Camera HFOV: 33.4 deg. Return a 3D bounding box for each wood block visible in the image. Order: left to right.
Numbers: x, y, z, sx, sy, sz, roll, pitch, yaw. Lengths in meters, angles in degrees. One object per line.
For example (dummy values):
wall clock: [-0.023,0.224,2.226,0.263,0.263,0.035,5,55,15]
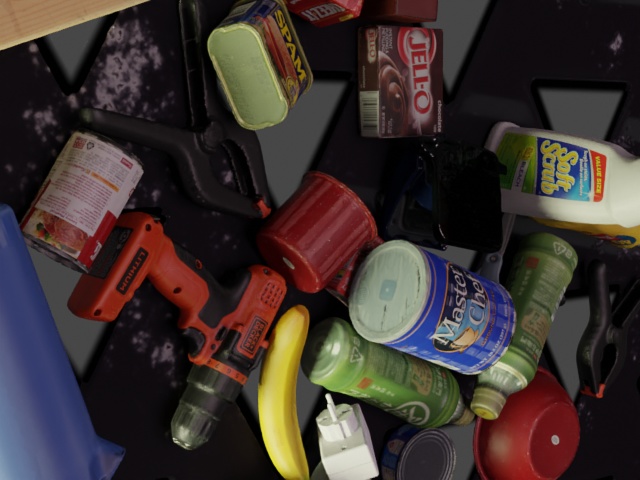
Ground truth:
wood block: [-0.216,-0.211,0.830,0.205,0.090,0.091,-27,113,-31]

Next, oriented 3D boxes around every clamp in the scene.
clamp: [-0.114,-0.090,0.950,0.164,0.036,0.210,-48,124,-31]
clamp: [0.367,0.111,1.337,0.120,0.039,0.171,6,96,-31]

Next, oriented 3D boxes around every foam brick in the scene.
foam brick: [0.072,-0.241,1.046,0.052,0.078,0.051,0,98,-37]

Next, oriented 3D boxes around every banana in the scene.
banana: [-0.030,0.154,1.030,0.037,0.070,0.198,-24,113,-55]

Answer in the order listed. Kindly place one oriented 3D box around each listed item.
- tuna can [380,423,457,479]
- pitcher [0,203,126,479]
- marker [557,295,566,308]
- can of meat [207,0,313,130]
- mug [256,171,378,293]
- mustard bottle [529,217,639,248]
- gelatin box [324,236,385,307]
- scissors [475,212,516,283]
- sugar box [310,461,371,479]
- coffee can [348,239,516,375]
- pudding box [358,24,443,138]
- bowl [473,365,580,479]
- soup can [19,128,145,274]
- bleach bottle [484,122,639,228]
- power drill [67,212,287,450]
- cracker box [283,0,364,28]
tuna can: [0.107,0.243,1.165,0.085,0.034,0.086,-6,100,-36]
pitcher: [-0.267,0.102,0.821,0.149,0.145,0.243,-27,108,-44]
marker: [0.246,0.087,1.256,0.120,0.020,0.020,-21,108,-33]
can of meat: [-0.054,-0.159,0.953,0.083,0.057,0.102,-65,137,-59]
mug: [-0.007,0.001,1.019,0.081,0.093,0.117,-47,162,-23]
mustard bottle: [0.331,-0.028,1.254,0.191,0.096,0.058,13,88,-37]
gelatin box: [0.055,0.042,1.101,0.089,0.030,0.073,40,73,-33]
scissors: [0.173,0.030,1.186,0.016,0.096,0.201,70,22,-53]
sugar box: [0.050,0.307,1.125,0.176,0.048,0.093,39,73,-29]
coffee can: [0.113,0.069,1.064,0.140,0.103,0.103,23,82,-39]
pudding box: [0.083,-0.161,1.088,0.089,0.039,0.113,-6,100,-37]
bowl: [0.256,0.231,1.261,0.161,0.055,0.162,-6,100,-36]
soup can: [-0.198,-0.032,0.881,0.068,0.069,0.102,36,74,-34]
bleach bottle: [0.275,-0.068,1.110,0.068,0.251,0.102,26,81,-36]
power drill: [-0.130,0.075,0.954,0.187,0.057,0.184,38,70,-37]
cracker box: [-0.039,-0.312,0.950,0.213,0.072,0.164,23,76,-36]
